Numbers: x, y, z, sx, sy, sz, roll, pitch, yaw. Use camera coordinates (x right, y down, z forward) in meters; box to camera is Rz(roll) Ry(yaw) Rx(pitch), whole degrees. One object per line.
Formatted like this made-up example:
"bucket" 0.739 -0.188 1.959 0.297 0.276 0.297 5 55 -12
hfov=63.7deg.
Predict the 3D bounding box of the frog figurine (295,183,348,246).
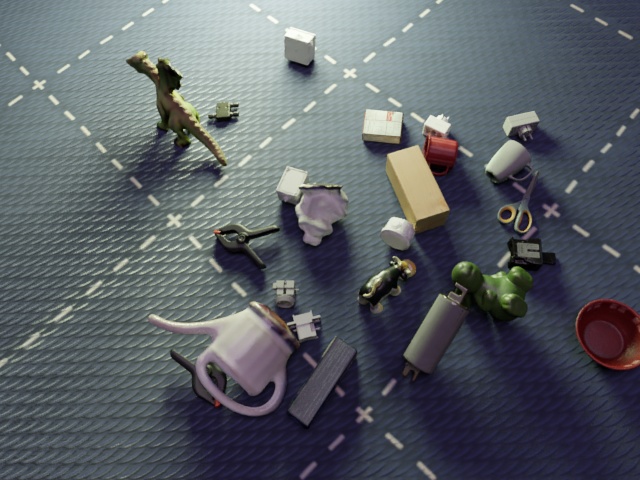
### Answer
"frog figurine" 0.004 -0.068 1.346 0.137 0.123 0.158 0 100 -7

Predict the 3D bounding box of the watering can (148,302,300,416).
"watering can" -0.195 0.230 1.161 0.347 0.103 0.227 45 70 -3

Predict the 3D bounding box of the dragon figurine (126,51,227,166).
"dragon figurine" -0.401 -0.392 1.441 0.414 0.237 0.124 40 68 21
